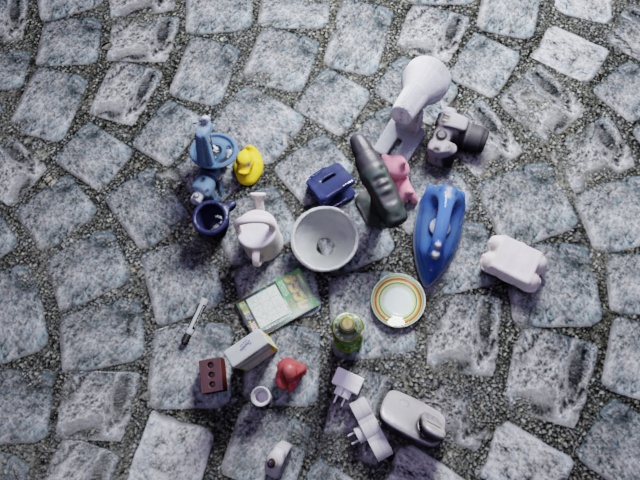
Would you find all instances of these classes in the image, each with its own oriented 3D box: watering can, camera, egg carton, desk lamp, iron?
[{"bbox_3d":[-0.151,-0.028,1.361,0.101,0.194,0.173,-22,72,-4],"label":"watering can"},{"bbox_3d":[0.354,-0.261,1.460,0.136,0.101,0.143,18,74,9],"label":"camera"},{"bbox_3d":[0.462,0.055,1.369,0.150,0.069,0.107,26,75,11],"label":"egg carton"},{"bbox_3d":[0.228,-0.322,1.426,0.117,0.213,0.203,28,76,11],"label":"desk lamp"},{"bbox_3d":[0.285,-0.022,1.365,0.118,0.141,0.258,11,73,7],"label":"iron"}]

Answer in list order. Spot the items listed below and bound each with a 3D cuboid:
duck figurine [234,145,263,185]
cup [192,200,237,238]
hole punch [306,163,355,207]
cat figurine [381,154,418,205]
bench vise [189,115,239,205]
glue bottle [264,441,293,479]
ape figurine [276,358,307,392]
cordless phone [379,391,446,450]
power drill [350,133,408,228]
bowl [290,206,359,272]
[{"bbox_3d":[-0.189,-0.203,1.476,0.077,0.086,0.104,6,73,5],"label":"duck figurine"},{"bbox_3d":[-0.252,-0.050,1.425,0.118,0.095,0.091,-36,74,-8],"label":"cup"},{"bbox_3d":[0.024,-0.140,1.442,0.109,0.091,0.101,-33,73,-7],"label":"hole punch"},{"bbox_3d":[0.200,-0.157,1.425,0.067,0.118,0.127,-23,72,-4],"label":"cat figurine"},{"bbox_3d":[-0.265,-0.194,1.406,0.121,0.220,0.207,-2,72,3],"label":"bench vise"},{"bbox_3d":[-0.093,0.467,1.210,0.037,0.173,0.078,22,75,10],"label":"glue bottle"},{"bbox_3d":[-0.068,0.302,1.305,0.078,0.092,0.076,-19,72,-3],"label":"ape figurine"},{"bbox_3d":[0.200,0.382,1.217,0.147,0.185,0.094,23,75,10],"label":"cordless phone"},{"bbox_3d":[0.131,-0.120,1.369,0.075,0.208,0.229,-26,73,-5],"label":"power drill"},{"bbox_3d":[0.013,0.005,1.405,0.167,0.075,0.167,-1,72,3],"label":"bowl"}]
